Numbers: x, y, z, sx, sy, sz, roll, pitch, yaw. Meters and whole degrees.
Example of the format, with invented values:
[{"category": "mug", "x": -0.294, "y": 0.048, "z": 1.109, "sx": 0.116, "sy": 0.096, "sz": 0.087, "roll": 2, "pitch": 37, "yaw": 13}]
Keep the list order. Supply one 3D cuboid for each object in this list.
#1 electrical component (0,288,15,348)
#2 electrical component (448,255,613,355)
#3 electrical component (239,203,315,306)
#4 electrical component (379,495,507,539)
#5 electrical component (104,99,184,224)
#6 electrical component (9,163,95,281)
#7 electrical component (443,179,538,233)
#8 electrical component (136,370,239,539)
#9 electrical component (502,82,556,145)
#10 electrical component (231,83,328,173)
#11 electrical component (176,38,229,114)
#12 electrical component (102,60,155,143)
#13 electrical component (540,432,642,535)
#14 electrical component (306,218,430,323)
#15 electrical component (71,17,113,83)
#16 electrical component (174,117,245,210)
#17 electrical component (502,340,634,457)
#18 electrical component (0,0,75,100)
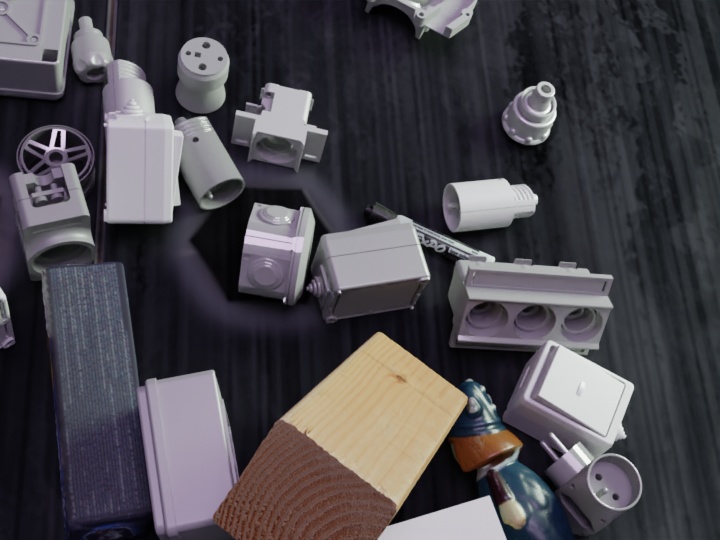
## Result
[{"category": "electrical component", "x": -0.298, "y": 0.026, "z": 0.785, "sx": 0.062, "sy": 0.096, "sz": 0.061, "roll": -31, "pitch": 73, "yaw": -25}, {"category": "electrical component", "x": 0.139, "y": 0.027, "z": 0.897, "sx": 0.121, "sy": 0.078, "sz": 0.063, "roll": 4, "pitch": 33, "yaw": -11}, {"category": "electrical component", "x": -0.067, "y": -0.014, "z": 0.868, "sx": 0.051, "sy": 0.080, "sz": 0.080, "roll": 10, "pitch": 61, "yaw": -1}, {"category": "electrical component", "x": 0.070, "y": 0.270, "z": 0.761, "sx": 0.105, "sy": 0.060, "sz": 0.186, "roll": -12, "pitch": 66, "yaw": -18}, {"category": "electrical component", "x": -0.175, "y": -0.089, "z": 0.867, "sx": 0.061, "sy": 0.061, "sz": 0.096, "roll": 0, "pitch": 106, "yaw": -12}, {"category": "electrical component", "x": -0.237, "y": -0.032, "z": 0.832, "sx": 0.050, "sy": 0.089, "sz": 0.055, "roll": -14, "pitch": 67, "yaw": -19}, {"category": "electrical component", "x": 0.119, "y": -0.059, "z": 0.952, "sx": 0.081, "sy": 0.043, "sz": 0.043, "roll": -7, "pitch": 65, "yaw": -16}, {"category": "electrical component", "x": -0.116, "y": 0.140, "z": 0.756, "sx": 0.056, "sy": 0.108, "sz": 0.108, "roll": -10, "pitch": 65, "yaw": -7}, {"category": "electrical component", "x": 0.162, "y": -0.149, "z": 0.998, "sx": 0.048, "sy": 0.062, "sz": 0.048, "roll": 5, "pitch": 62, "yaw": -10}, {"category": "electrical component", "x": -0.069, "y": -0.127, "z": 0.947, "sx": 0.081, "sy": 0.042, "sz": 0.063, "roll": 13, "pitch": 60, "yaw": -7}, {"category": "electrical component", "x": -0.139, "y": -0.171, "z": 0.946, "sx": 0.045, "sy": 0.055, "sz": 0.045, "roll": 5, "pitch": 62, "yaw": -10}, {"category": "electrical component", "x": -0.199, "y": -0.145, "z": 0.926, "sx": 0.043, "sy": 0.043, "sz": 0.081, "roll": -3, "pitch": 64, "yaw": -14}, {"category": "electrical component", "x": 0.169, "y": 0.160, "z": 0.831, "sx": 0.043, "sy": 0.077, "sz": 0.079, "roll": -34, "pitch": 75, "yaw": -25}, {"category": "electrical component", "x": 0.000, "y": 0.000, "z": 0.885, "sx": 0.096, "sy": 0.061, "sz": 0.061, "roll": -9, "pitch": 65, "yaw": -17}, {"category": "electrical component", "x": -0.239, "y": -0.197, "z": 0.950, "sx": 0.035, "sy": 0.035, "sz": 0.061, "roll": -8, "pitch": 63, "yaw": -17}, {"category": "electrical component", "x": -0.136, "y": -0.096, "z": 0.915, "sx": 0.043, "sy": 0.043, "sz": 0.081, "roll": -23, "pitch": 70, "yaw": -22}, {"category": "electrical component", "x": 0.175, "y": 0.109, "z": 0.868, "sx": 0.096, "sy": 0.061, "sz": 0.061, "roll": 28, "pitch": 61, "yaw": 3}, {"category": "electrical component", "x": -0.307, "y": -0.208, "z": 0.927, "sx": 0.109, "sy": 0.056, "sz": 0.108, "roll": 4, "pitch": 62, "yaw": -11}]
